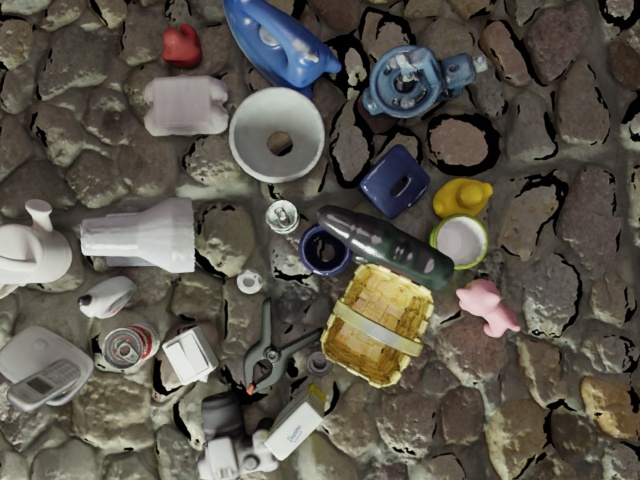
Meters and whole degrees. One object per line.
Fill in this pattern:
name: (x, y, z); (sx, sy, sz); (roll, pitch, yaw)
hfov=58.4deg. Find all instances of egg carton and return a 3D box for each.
egg carton: (-0.237, -0.239, 1.020); (0.150, 0.069, 0.107); (-3, 87, 0)

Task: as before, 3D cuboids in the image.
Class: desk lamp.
desk lamp: (-0.284, -0.003, 0.938); (0.203, 0.213, 0.118); (-3, 87, 0)

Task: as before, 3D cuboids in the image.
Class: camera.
camera: (-0.146, 0.332, 0.978); (0.143, 0.101, 0.137); (-12, 87, 0)

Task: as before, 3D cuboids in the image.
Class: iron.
iron: (-0.086, -0.363, 0.989); (0.258, 0.141, 0.119); (42, 88, 2)

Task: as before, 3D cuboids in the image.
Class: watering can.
watering can: (-0.500, 0.016, 0.947); (0.101, 0.194, 0.173); (7, 87, 1)

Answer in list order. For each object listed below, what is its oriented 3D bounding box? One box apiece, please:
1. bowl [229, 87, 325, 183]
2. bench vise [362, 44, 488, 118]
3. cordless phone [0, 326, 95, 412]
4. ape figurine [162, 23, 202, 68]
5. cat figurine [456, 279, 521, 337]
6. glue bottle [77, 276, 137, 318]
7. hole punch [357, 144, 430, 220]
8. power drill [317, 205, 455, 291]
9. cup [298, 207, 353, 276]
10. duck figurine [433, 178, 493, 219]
bowl: (-0.074, -0.180, 1.014); (0.167, 0.074, 0.167); (0, 87, 0)
bench vise: (0.174, -0.287, 0.945); (0.207, 0.219, 0.121); (-33, 87, -1)
cordless phone: (-0.474, 0.216, 0.943); (0.147, 0.185, 0.094); (30, 88, 2)
ape figurine: (-0.250, -0.348, 1.014); (0.078, 0.092, 0.076); (-36, 87, -1)
cat figurine: (0.289, 0.112, 0.977); (0.128, 0.117, 0.067); (42, 88, 2)
glue bottle: (-0.364, 0.098, 0.953); (0.037, 0.173, 0.078); (38, 88, 2)
hole punch: (0.133, -0.101, 1.001); (0.101, 0.091, 0.109); (43, 88, 2)
power drill: (0.100, 0.012, 0.938); (0.229, 0.208, 0.076); (24, 88, 2)
cup: (0.009, 0.004, 0.995); (0.091, 0.095, 0.118); (-4, 87, 0)
duck figurine: (0.252, -0.074, 1.002); (0.104, 0.086, 0.077); (-18, 87, 0)
